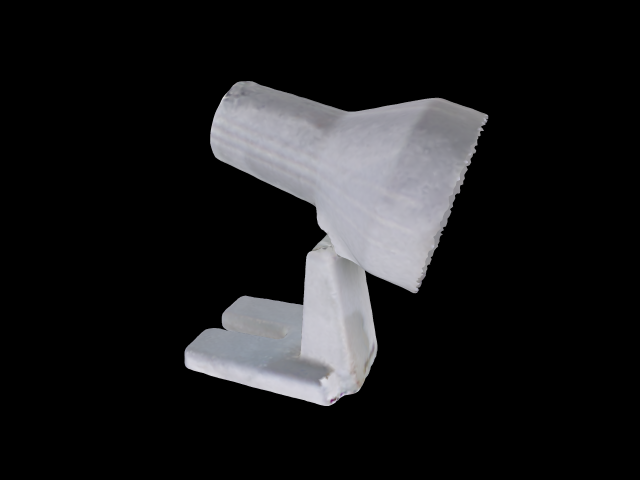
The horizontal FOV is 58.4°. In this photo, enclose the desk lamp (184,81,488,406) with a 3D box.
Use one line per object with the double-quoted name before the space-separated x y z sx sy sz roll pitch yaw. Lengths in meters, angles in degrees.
"desk lamp" 0.004 0.001 0.400 0.202 0.214 0.118 8 24 18
